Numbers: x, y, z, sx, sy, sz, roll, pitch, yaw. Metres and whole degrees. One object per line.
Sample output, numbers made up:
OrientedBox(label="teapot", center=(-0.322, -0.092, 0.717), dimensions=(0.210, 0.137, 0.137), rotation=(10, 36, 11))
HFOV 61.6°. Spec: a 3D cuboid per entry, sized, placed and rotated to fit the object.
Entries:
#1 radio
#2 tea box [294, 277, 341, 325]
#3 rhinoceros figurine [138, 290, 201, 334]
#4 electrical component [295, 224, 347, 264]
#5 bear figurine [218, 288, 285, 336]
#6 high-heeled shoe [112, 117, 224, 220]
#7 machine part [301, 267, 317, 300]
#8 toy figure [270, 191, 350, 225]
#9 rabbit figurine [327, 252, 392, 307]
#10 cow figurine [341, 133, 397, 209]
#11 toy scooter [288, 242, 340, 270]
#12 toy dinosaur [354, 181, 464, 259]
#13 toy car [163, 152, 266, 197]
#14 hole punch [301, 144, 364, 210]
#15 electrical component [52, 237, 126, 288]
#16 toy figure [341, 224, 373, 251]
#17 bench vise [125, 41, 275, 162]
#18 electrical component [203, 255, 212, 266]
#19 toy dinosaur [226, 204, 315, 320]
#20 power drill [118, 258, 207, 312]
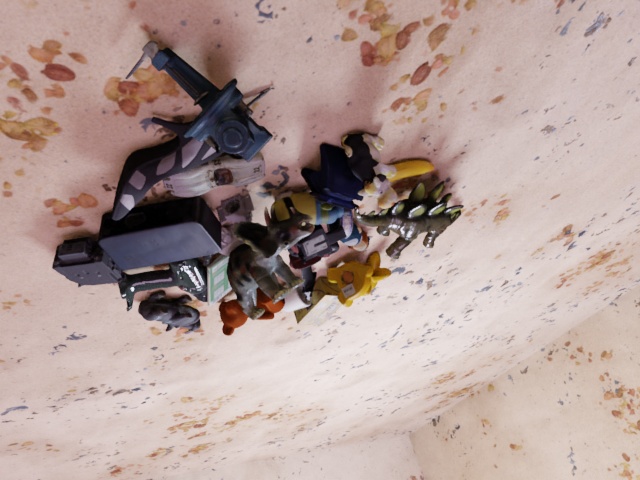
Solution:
OrientedBox(label="radio", center=(-0.332, -0.013, 1.118), dimensions=(0.230, 0.073, 0.131), rotation=(-11, 146, 5))
OrientedBox(label="tea box", center=(0.002, 0.186, 1.619), dimensions=(0.098, 0.068, 0.169), rotation=(9, 138, -36))
OrientedBox(label="rhinoceros figurine", center=(-0.391, 0.201, 1.432), dimensions=(0.112, 0.073, 0.190), rotation=(-36, 144, 21))
OrientedBox(label="electrical component", center=(-0.003, -0.004, 1.247), dimensions=(0.119, 0.048, 0.074), rotation=(-28, 119, -6))
OrientedBox(label="bear figurine", center=(-0.199, 0.169, 1.451), dimensions=(0.196, 0.120, 0.131), rotation=(-18, 144, 7))
OrientedBox(label="high-heeled shoe", center=(-0.280, -0.120, 0.994), dimensions=(0.145, 0.086, 0.248), rotation=(21, 118, -30))
OrientedBox(label="machine part", center=(-0.033, 0.098, 1.478), dimensions=(0.039, 0.084, 0.138), rotation=(8, 140, 14))
OrientedBox(label="toy figure", center=(-0.021, -0.069, 1.204), dimensions=(0.180, 0.089, 0.082), rotation=(-1, 139, -9))
OrientedBox(label="rabbit figurine", center=(0.120, 0.105, 1.552), dimensions=(0.162, 0.122, 0.173), rotation=(-40, 157, 13))
OrientedBox(label="cow figurine", center=(0.101, -0.144, 1.099), dimensions=(0.098, 0.167, 0.068), rotation=(10, 142, -40))
OrientedBox(label="toy scooter", center=(-0.039, 0.019, 1.349), dimensions=(0.135, 0.075, 0.183), rotation=(-31, 149, 12))
OrientedBox(label="toy dinosaur", center=(0.224, -0.054, 1.319), dimensions=(0.471, 0.105, 0.198), rotation=(-12, 147, -42))
OrientedBox(label="toy car", center=(-0.207, -0.132, 1.058), dimensions=(0.202, 0.056, 0.073), rotation=(-14, 147, -9))
OrientedBox(label="hole punch", center=(0.037, -0.133, 1.138), dimensions=(0.142, 0.116, 0.092), rotation=(14, 126, -41))
OrientedBox(label="electrical component", center=(-0.495, 0.047, 1.147), dimensions=(0.115, 0.058, 0.134), rotation=(-10, 149, 7))
OrientedBox(label="toy figure", center=(0.088, -0.006, 1.399), dimensions=(0.064, 0.058, 0.154), rotation=(7, 165, 34))
OrientedBox(label="bench vise", center=(-0.178, -0.225, 0.864), dimensions=(0.129, 0.224, 0.240), rotation=(-40, 112, 20))
OrientedBox(label="electrical component", center=(-0.261, 0.013, 1.233), dimensions=(0.021, 0.063, 0.094), rotation=(-4, 143, -22))
OrientedBox(label="toy dinosaur", center=(-0.150, 0.065, 1.220), dimensions=(0.131, 0.192, 0.405), rotation=(-32, 175, -37))
OrientedBox(label="power drill", center=(-0.375, 0.111, 1.305), dimensions=(0.207, 0.086, 0.231), rotation=(-8, 146, -9))
